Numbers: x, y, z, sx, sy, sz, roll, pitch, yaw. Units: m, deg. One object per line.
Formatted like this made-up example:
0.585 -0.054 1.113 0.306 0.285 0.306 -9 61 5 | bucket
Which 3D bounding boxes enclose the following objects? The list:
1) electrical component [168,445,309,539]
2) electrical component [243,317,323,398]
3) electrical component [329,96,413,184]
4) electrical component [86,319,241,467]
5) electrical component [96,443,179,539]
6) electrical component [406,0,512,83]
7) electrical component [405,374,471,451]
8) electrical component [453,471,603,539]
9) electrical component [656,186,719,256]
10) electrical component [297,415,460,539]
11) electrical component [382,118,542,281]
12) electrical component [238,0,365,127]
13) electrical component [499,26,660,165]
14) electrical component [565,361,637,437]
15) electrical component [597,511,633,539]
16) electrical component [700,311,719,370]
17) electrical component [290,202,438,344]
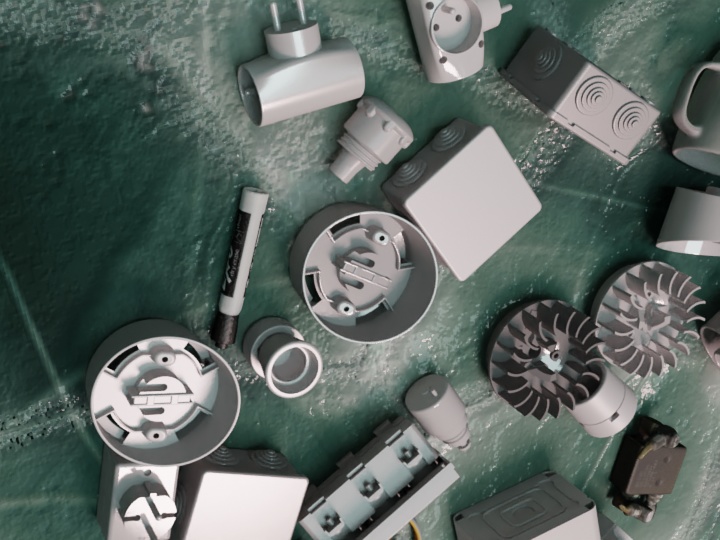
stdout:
-0.098 0.184 0.825 0.100 0.048 0.099 10 104 -29 | electrical component
-0.058 0.063 0.795 0.045 0.055 0.045 -9 113 -23 | electrical component
0.004 -0.091 0.776 0.062 0.048 0.048 -48 122 5 | electrical component
-0.141 0.085 0.757 0.099 0.064 0.099 -9 113 -23 | electrical component
-0.156 0.168 0.773 0.047 0.077 0.065 1 108 -27 | electrical component
0.075 -0.185 0.774 0.079 0.044 0.077 -26 118 -16 | electrical component
0.069 0.121 0.889 0.040 0.040 0.078 -40 121 -8 | electrical component
0.149 0.236 0.951 0.113 0.078 0.057 -21 114 -18 | electrical component
0.309 -0.037 0.919 0.099 0.099 0.064 6 100 -28 | electrical component
0.010 0.179 0.867 0.121 0.079 0.063 -40 100 -8 | electrical component
0.076 -0.056 0.821 0.100 0.048 0.099 -42 121 -7 | electrical component
-0.043 -0.145 0.730 0.077 0.044 0.079 -20 116 -19 | electrical component
0.166 -0.133 0.809 0.100 0.099 0.048 25 109 -31 | electrical component
0.208 0.112 0.948 0.055 0.055 0.047 -48 118 -3 | electrical component
0.222 0.261 0.990 0.055 0.089 0.050 -46 122 -4 | electrical component
0.362 0.072 0.987 0.064 0.099 0.099 -35 121 -4 | electrical component
0.000 0.000 0.795 0.099 0.064 0.099 -9 113 -23 | electrical component
